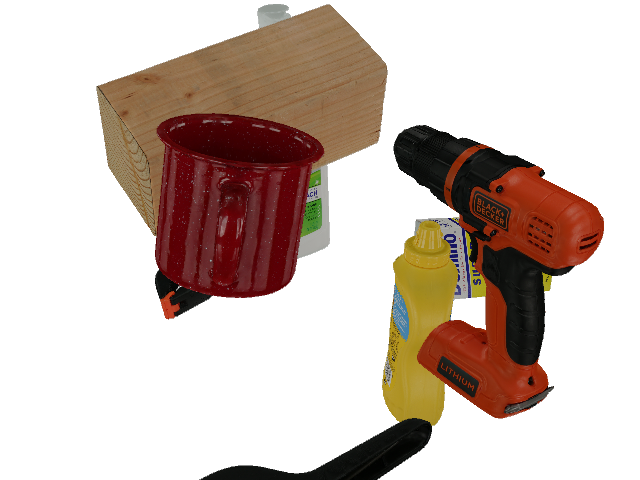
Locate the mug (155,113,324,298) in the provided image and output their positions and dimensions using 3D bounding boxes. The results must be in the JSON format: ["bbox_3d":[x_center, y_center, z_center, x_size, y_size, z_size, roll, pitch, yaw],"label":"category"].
[{"bbox_3d":[-0.049,-0.015,0.591,0.093,0.081,0.117,6,22,-8],"label":"mug"}]

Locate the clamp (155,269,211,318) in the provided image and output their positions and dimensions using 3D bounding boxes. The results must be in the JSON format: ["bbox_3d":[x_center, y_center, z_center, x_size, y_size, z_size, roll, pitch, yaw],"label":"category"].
[{"bbox_3d":[-0.132,0.026,1.246,0.120,0.039,0.171,-6,38,19],"label":"clamp"}]

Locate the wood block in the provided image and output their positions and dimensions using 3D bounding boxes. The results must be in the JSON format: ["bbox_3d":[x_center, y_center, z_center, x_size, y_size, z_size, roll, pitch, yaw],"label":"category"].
[{"bbox_3d":[-0.059,-0.098,0.842,0.205,0.090,0.091,-24,-34,-21],"label":"wood block"}]

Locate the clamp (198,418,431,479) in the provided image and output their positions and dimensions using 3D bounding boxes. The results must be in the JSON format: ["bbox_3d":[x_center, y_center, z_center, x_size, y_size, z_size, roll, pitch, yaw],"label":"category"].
[{"bbox_3d":[-0.014,0.172,0.685,0.210,0.036,0.164,-1,29,5],"label":"clamp"}]

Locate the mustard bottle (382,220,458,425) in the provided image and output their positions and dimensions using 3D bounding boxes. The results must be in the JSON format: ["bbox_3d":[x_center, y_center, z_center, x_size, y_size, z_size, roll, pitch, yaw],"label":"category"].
[{"bbox_3d":[0.092,0.069,0.979,0.058,0.192,0.096,0,29,-3],"label":"mustard bottle"}]

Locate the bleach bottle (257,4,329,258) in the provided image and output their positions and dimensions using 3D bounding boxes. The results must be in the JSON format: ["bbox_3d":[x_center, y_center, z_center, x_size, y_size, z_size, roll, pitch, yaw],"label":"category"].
[{"bbox_3d":[-0.045,-0.103,1.043,0.102,0.251,0.068,-16,31,-23],"label":"bleach bottle"}]

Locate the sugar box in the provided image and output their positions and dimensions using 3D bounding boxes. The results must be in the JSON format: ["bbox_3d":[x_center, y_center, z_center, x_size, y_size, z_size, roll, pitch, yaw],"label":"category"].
[{"bbox_3d":[0.195,0.019,1.269,0.176,0.093,0.048,-5,20,-24],"label":"sugar box"}]

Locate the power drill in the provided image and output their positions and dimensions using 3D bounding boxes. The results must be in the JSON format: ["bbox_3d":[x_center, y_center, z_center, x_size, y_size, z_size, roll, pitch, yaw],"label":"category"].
[{"bbox_3d":[0.115,0.021,0.783,0.057,0.188,0.185,-20,36,-30],"label":"power drill"}]
